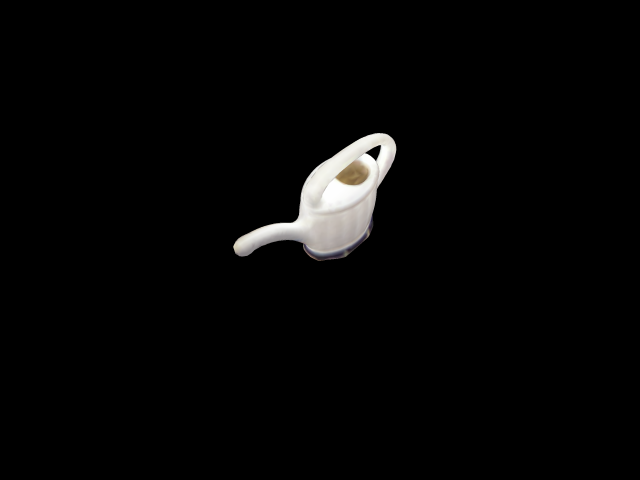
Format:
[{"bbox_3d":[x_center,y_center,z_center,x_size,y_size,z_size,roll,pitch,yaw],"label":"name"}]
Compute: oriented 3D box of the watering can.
[{"bbox_3d":[0.003,-0.043,0.850,0.105,0.352,0.219,39,-26,24],"label":"watering can"}]
